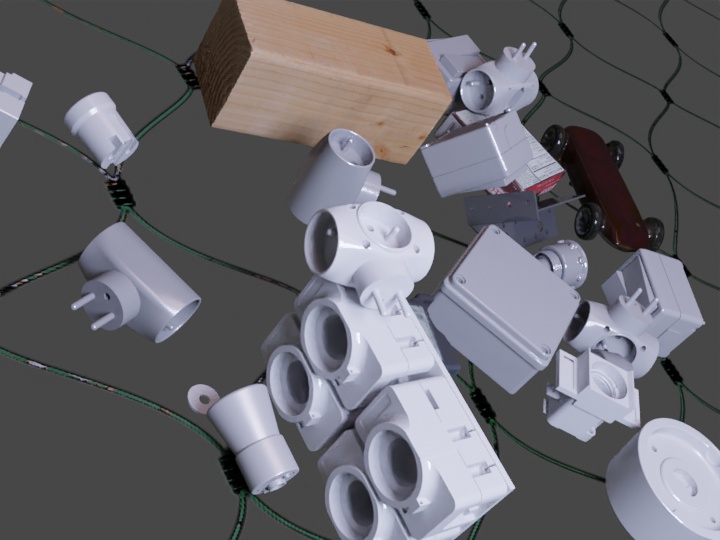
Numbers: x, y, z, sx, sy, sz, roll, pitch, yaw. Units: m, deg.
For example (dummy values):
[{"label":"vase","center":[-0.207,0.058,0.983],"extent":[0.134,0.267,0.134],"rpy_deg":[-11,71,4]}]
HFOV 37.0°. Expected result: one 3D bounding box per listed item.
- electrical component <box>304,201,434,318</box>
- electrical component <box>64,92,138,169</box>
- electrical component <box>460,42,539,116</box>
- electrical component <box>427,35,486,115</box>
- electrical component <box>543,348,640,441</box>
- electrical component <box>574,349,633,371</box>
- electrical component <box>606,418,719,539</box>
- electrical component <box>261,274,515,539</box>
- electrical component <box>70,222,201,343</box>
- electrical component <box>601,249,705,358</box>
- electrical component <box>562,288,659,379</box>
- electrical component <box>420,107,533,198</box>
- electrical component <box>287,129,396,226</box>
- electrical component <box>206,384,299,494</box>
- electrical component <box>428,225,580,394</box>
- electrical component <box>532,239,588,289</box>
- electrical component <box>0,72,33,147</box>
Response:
[{"label":"electrical component","center":[0.012,-0.002,0.706],"extent":[0.077,0.044,0.079],"rpy_deg":[4,50,-34]},{"label":"electrical component","center":[-0.197,-0.106,0.822],"extent":[0.046,0.040,0.040],"rpy_deg":[52,41,7]},{"label":"electrical component","center":[0.150,-0.196,1.080],"extent":[0.077,0.079,0.043],"rpy_deg":[-16,58,-45]},{"label":"electrical component","center":[0.086,-0.202,1.113],"extent":[0.096,0.061,0.061],"rpy_deg":[-16,63,-45]},{"label":"electrical component","center":[0.190,0.106,0.892],"extent":[0.081,0.063,0.042],"rpy_deg":[28,42,-12]},{"label":"electrical component","center":[0.203,0.089,0.935],"extent":[0.062,0.043,0.043],"rpy_deg":[15,44,-23]},{"label":"electrical component","center":[0.249,0.181,0.867],"extent":[0.108,0.060,0.108],"rpy_deg":[21,42,-20]},{"label":"electrical component","center":[0.008,0.098,0.729],"extent":[0.060,0.105,0.186],"rpy_deg":[-6,56,-41]},{"label":"electrical component","center":[-0.161,0.016,0.727],"extent":[0.077,0.044,0.079],"rpy_deg":[44,39,7]},{"label":"electrical component","center":[0.277,0.026,1.038],"extent":[0.061,0.061,0.096],"rpy_deg":[16,44,-25]},{"label":"electrical component","center":[0.237,0.050,0.970],"extent":[0.077,0.079,0.044],"rpy_deg":[27,27,-13]},{"label":"electrical component","center":[0.107,-0.106,1.022],"extent":[0.062,0.096,0.061],"rpy_deg":[-36,106,-50]},{"label":"electrical component","center":[-0.009,-0.070,0.900],"extent":[0.079,0.077,0.043],"rpy_deg":[18,43,-22]},{"label":"electrical component","center":[-0.068,0.114,0.708],"extent":[0.044,0.044,0.065],"rpy_deg":[-11,64,-43]},{"label":"electrical component","center":[0.120,0.031,0.917],"extent":[0.109,0.056,0.108],"rpy_deg":[39,39,1]},{"label":"electrical component","center":[0.178,-0.002,1.005],"extent":[0.062,0.048,0.048],"rpy_deg":[-9,58,-34]},{"label":"electrical component","center":[-0.275,-0.124,0.775],"extent":[0.055,0.048,0.066],"rpy_deg":[28,40,-24]}]
